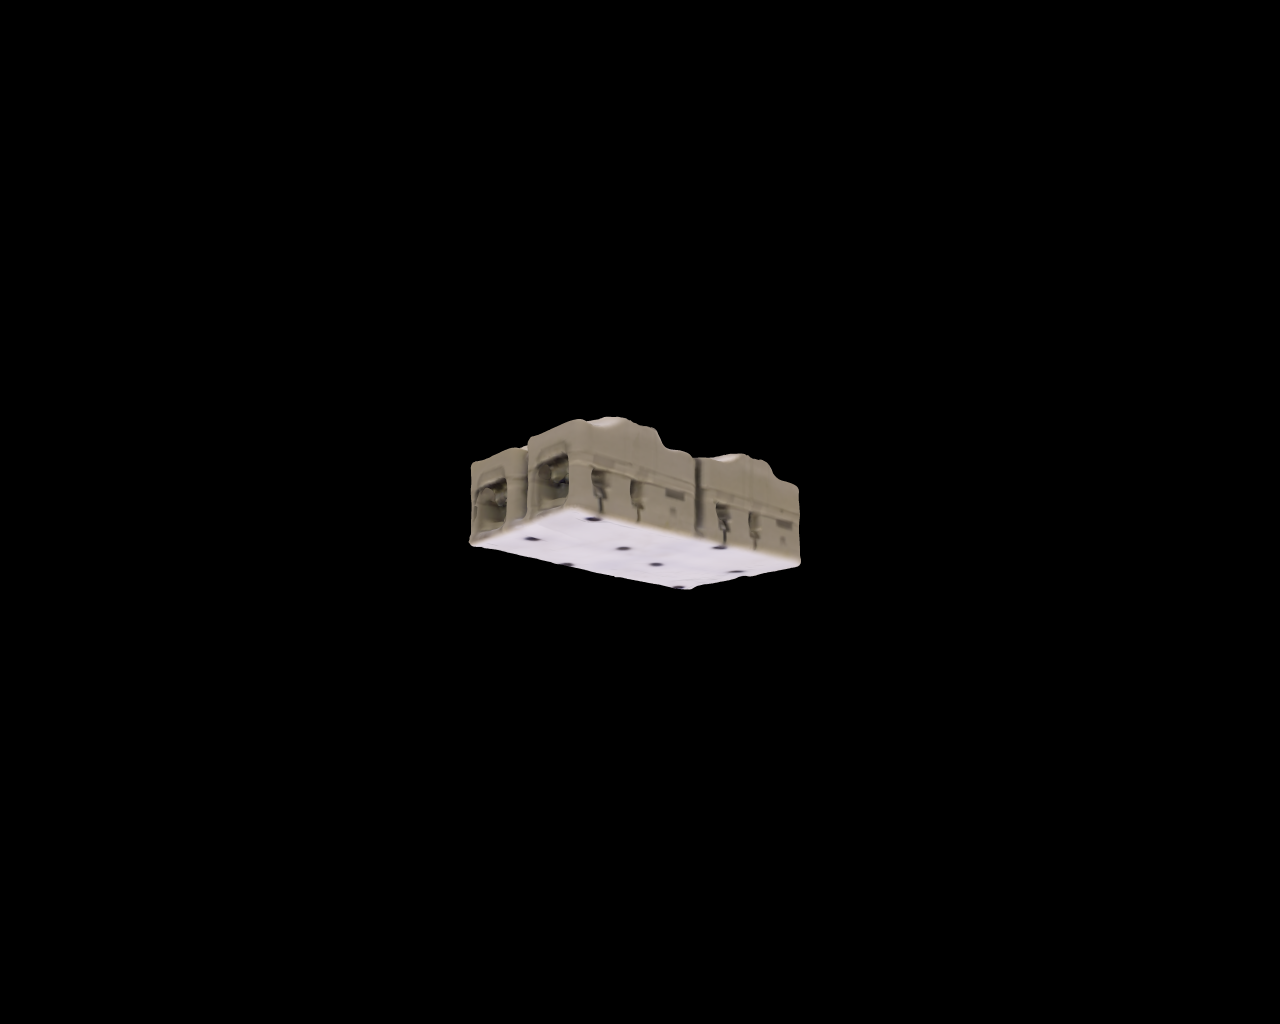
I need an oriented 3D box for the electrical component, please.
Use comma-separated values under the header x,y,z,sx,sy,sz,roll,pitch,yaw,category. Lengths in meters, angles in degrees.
x,y,z,sx,sy,sz,roll,pitch,yaw,category
0.001,-0.003,0.650,0.186,0.060,0.105,14,-21,-40,electrical component
